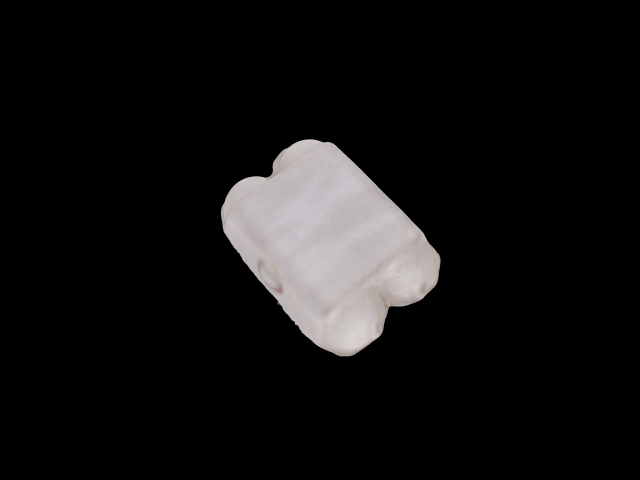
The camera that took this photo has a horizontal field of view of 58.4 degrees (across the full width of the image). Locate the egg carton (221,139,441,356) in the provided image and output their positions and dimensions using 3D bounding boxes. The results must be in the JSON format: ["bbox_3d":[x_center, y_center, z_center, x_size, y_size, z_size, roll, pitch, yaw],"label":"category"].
[{"bbox_3d":[0.004,0.001,0.400,0.107,0.069,0.150,-38,70,-16],"label":"egg carton"}]
